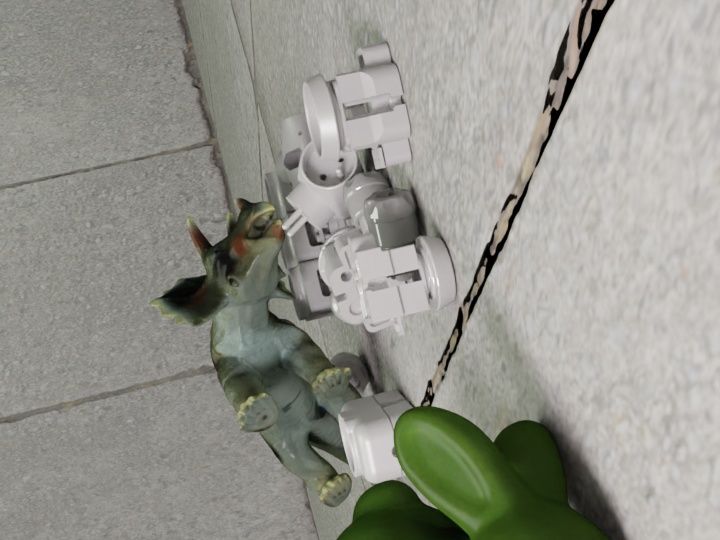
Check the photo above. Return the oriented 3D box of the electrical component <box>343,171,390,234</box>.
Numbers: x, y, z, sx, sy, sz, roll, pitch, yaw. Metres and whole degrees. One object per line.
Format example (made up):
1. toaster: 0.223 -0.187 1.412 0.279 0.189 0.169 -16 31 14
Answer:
1. electrical component: 0.011 -0.039 0.778 0.035 0.035 0.061 94 159 -63

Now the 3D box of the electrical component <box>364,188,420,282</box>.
1. electrical component: 0.024 -0.022 0.720 0.035 0.035 0.061 -125 21 -68

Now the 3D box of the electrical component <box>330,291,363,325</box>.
1. electrical component: -0.006 0.026 0.951 0.062 0.043 0.043 165 92 -83

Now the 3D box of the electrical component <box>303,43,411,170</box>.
1. electrical component: -0.004 -0.102 0.700 0.058 0.057 0.078 -162 59 -80

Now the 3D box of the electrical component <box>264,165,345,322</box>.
1. electrical component: -0.049 -0.030 1.082 0.089 0.062 0.150 124 132 -78

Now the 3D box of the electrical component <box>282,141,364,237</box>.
1. electrical component: -0.030 -0.058 0.829 0.044 0.079 0.077 42 175 16

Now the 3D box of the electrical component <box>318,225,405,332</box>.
1. electrical component: 0.000 0.000 0.825 0.057 0.058 0.078 -120 9 -61

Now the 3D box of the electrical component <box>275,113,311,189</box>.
1. electrical component: -0.054 -0.102 1.010 0.079 0.043 0.077 -16 87 54

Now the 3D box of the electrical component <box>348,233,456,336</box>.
1. electrical component: 0.027 0.006 0.669 0.048 0.055 0.066 147 110 -81

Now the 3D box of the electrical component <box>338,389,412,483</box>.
1. electrical component: 0.017 0.143 0.927 0.095 0.059 0.053 -143 40 -77

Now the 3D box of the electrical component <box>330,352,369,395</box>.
1. electrical component: -0.016 0.107 1.138 0.062 0.043 0.043 -122 20 -69
